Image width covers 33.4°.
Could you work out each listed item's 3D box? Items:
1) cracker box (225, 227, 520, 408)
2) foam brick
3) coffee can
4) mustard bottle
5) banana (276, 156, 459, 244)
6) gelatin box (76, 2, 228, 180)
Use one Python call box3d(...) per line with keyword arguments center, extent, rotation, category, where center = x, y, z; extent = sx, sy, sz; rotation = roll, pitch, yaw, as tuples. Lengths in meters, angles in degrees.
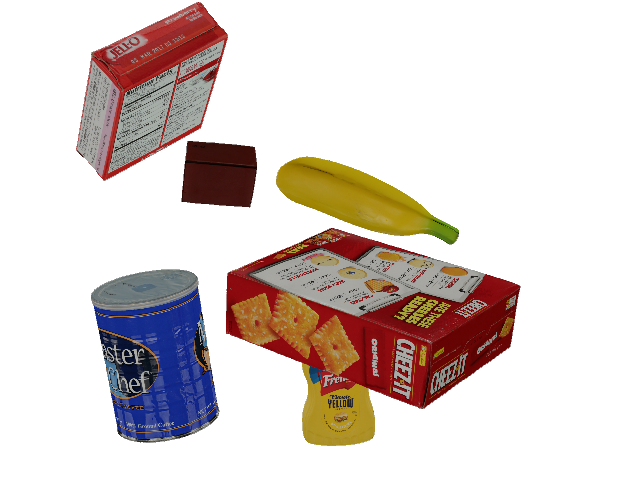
box3d(center=(0.046, 0.064, 0.965), extent=(0.214, 0.072, 0.163), rotation=(18, 25, 32), category="cracker box")
box3d(center=(-0.111, -0.073, 1.167), extent=(0.078, 0.051, 0.053), rotation=(5, 29, -6), category="foam brick")
box3d(center=(-0.159, 0.110, 1.035), extent=(0.103, 0.140, 0.103), rotation=(-7, 15, 2), category="coffee can")
box3d(center=(0.024, 0.172, 1.399), extent=(0.096, 0.192, 0.058), rotation=(-1, 16, -4), category="mustard bottle")
box3d(center=(0.013, -0.033, 0.794), extent=(0.069, 0.037, 0.198), rotation=(40, -10, -39), category="banana")
box3d(center=(-0.094, -0.082, 0.588), extent=(0.073, 0.030, 0.089), rotation=(-35, -15, -32), category="gelatin box")
